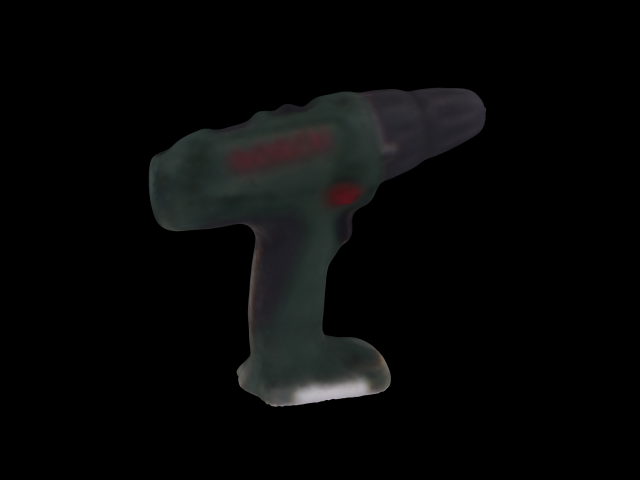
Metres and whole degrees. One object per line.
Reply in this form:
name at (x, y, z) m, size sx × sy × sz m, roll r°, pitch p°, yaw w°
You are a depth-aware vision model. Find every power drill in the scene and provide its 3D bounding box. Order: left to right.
power drill at (0.004, 0.001, 0.400) m, size 0.230 × 0.208 × 0.075 m, roll -4°, pitch 15°, yaw -14°
